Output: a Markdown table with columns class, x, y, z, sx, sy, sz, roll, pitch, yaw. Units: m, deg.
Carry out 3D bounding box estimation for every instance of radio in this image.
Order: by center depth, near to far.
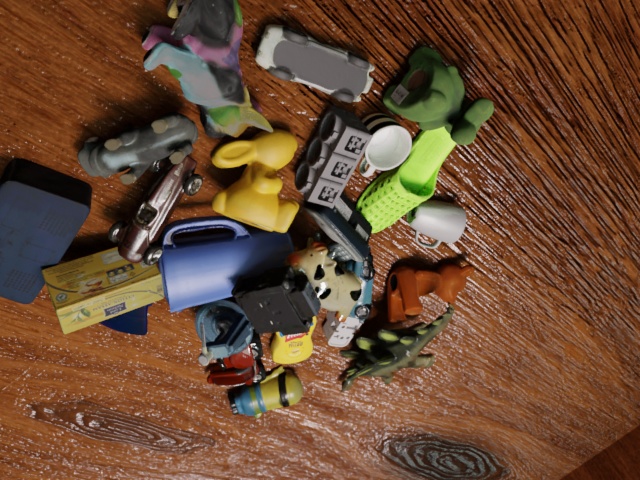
| class | x | y | z | sx | sy | sz | roll | pitch | yaw |
| --- | --- | --- | --- | --- | --- | --- | --- | --- | --- |
| radio | -0.480 | -0.010 | 0.867 | 0.131 | 0.073 | 0.229 | 26 | 113 | -34 |

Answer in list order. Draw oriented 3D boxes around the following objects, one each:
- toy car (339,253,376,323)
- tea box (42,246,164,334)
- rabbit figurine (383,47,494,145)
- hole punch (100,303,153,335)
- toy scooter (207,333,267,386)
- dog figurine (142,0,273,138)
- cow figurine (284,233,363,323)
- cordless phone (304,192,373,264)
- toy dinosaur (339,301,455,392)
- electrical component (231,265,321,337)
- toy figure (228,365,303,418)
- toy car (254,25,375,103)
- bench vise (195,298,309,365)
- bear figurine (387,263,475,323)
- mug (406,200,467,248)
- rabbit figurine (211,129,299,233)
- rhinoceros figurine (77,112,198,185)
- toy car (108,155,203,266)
| class | x | y | z | sx | sy | sz | roll | pitch | yaw |
| --- | --- | --- | --- | --- | --- | --- | --- | --- | --- |
| toy car | 0.061 | 0.094 | 1.142 | 0.103 | 0.109 | 0.161 | 1 | 119 | -1 |
| tea box | -0.361 | 0.075 | 0.902 | 0.170 | 0.098 | 0.068 | -19 | 142 | -25 |
| rabbit figurine | 0.223 | -0.229 | 0.910 | 0.170 | 0.159 | 0.121 | 21 | 108 | -35 |
| hole punch | -0.369 | 0.113 | 1.000 | 0.116 | 0.092 | 0.142 | 1 | 130 | -17 |
| toy scooter | -0.193 | 0.276 | 1.208 | 0.135 | 0.075 | 0.183 | -11 | 135 | -11 |
| dog figurine | -0.139 | -0.250 | 0.786 | 0.191 | 0.109 | 0.219 | -45 | 133 | 13 |
| cow figurine | 0.010 | 0.069 | 0.991 | 0.194 | 0.086 | 0.127 | 28 | 100 | -46 |
| cordless phone | -0.003 | -0.003 | 1.056 | 0.184 | 0.089 | 0.146 | -25 | 120 | 37 |
| toy dinosaur | 0.174 | 0.255 | 1.241 | 0.198 | 0.105 | 0.471 | 3 | 143 | -40 |
| electrical component | -0.068 | 0.106 | 0.925 | 0.134 | 0.058 | 0.114 | -13 | 123 | 26 |
| toy figure | -0.130 | 0.378 | 1.302 | 0.180 | 0.089 | 0.082 | -17 | 139 | -10 |
| toy car | -0.004 | -0.276 | 0.847 | 0.201 | 0.056 | 0.073 | 11 | 116 | -29 |
| bench vise | -0.156 | 0.166 | 1.037 | 0.224 | 0.240 | 0.128 | -6 | 106 | 15 |
| bear figurine | 0.254 | 0.116 | 1.220 | 0.196 | 0.132 | 0.120 | 5 | 157 | -20 |
| mug | 0.231 | -0.036 | 1.121 | 0.107 | 0.081 | 0.109 | 16 | 126 | -18 |
| rabbit figurine | -0.105 | -0.112 | 0.909 | 0.162 | 0.122 | 0.173 | 23 | 89 | -13 |
| rhinoceros figurine | -0.279 | -0.143 | 0.810 | 0.190 | 0.112 | 0.073 | -18 | 124 | 11 |
| toy car | -0.270 | -0.053 | 0.878 | 0.202 | 0.089 | 0.053 | -57 | 168 | 9 |
